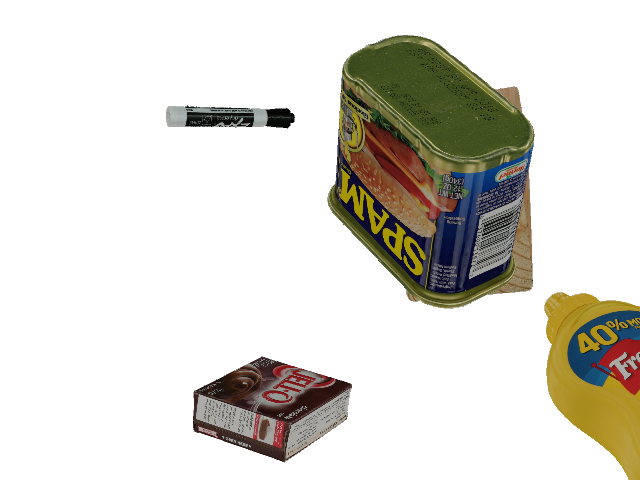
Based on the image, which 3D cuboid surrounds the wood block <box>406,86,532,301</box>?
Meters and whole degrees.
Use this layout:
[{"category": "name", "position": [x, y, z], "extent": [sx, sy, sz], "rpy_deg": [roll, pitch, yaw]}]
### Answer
[{"category": "wood block", "position": [0.114, -0.042, 0.822], "extent": [0.091, 0.090, 0.206], "rpy_deg": [-6, 23, 13]}]

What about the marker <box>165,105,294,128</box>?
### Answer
[{"category": "marker", "position": [-0.082, -0.114, 0.987], "extent": [0.121, 0.020, 0.020], "rpy_deg": [-2, 1, -21]}]

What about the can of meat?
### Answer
[{"category": "can of meat", "position": [0.049, -0.034, 0.493], "extent": [0.057, 0.084, 0.102], "rpy_deg": [-22, 49, -24]}]

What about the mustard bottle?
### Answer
[{"category": "mustard bottle", "position": [0.189, 0.086, 0.622], "extent": [0.096, 0.058, 0.192], "rpy_deg": [-17, 33, -15]}]

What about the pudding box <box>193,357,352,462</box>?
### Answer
[{"category": "pudding box", "position": [-0.038, 0.136, 0.875], "extent": [0.090, 0.039, 0.113], "rpy_deg": [13, 17, 25]}]
